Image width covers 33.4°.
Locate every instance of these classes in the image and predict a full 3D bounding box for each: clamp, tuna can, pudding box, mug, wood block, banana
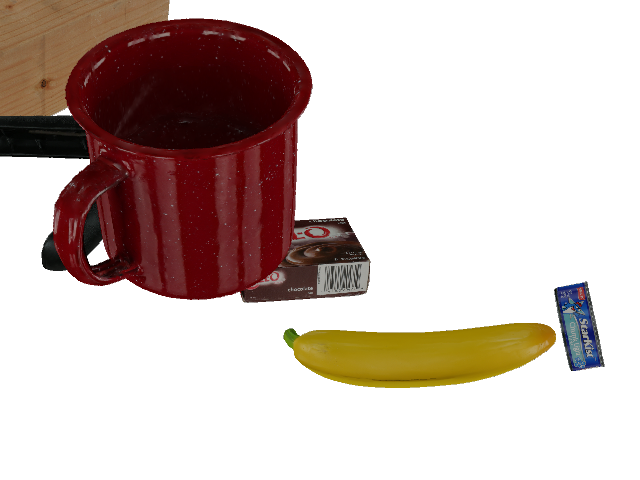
[{"bbox_3d":[-0.115,-0.059,0.630,0.171,0.120,0.039,-31,-27,-27],"label":"clamp"},{"bbox_3d":[0.255,0.085,1.055,0.034,0.086,0.086,-12,-3,13],"label":"tuna can"},{"bbox_3d":[-0.021,0.016,0.940,0.113,0.039,0.090,-2,27,-13],"label":"pudding box"},{"bbox_3d":[-0.058,-0.024,0.423,0.093,0.081,0.117,26,48,24],"label":"mug"},{"bbox_3d":[-0.232,-0.177,0.925,0.090,0.091,0.205,30,42,21],"label":"wood block"},{"bbox_3d":[0.065,0.076,0.745,0.198,0.037,0.069,0,29,10],"label":"banana"}]
